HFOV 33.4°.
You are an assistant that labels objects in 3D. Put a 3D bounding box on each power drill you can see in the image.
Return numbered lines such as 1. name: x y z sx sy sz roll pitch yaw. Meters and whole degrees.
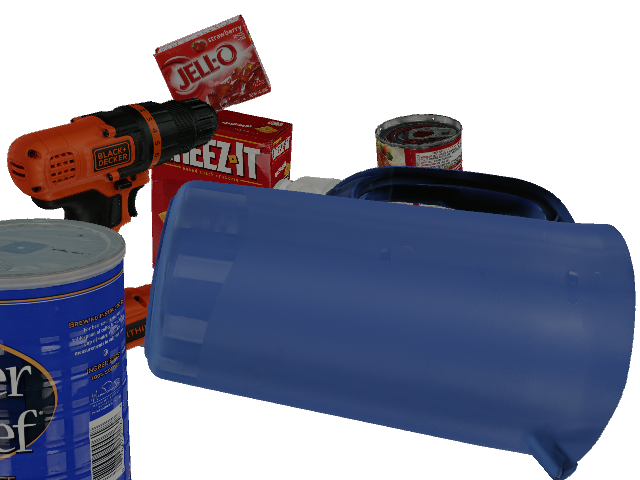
1. power drill: -0.152 -0.013 0.839 0.184 0.188 0.057 -20 28 -41

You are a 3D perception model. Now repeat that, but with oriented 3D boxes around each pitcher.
1. pitcher: 0.035 0.030 0.582 0.242 0.145 0.149 10 8 -3

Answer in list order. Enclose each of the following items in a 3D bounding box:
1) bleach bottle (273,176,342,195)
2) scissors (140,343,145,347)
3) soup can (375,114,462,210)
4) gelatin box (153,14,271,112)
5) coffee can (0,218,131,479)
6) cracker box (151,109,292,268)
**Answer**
1. bleach bottle: 0.043 -0.020 1.128 0.251 0.068 0.102 20 27 37
2. scissors: -0.106 0.115 1.184 0.201 0.016 0.096 3 26 -17
3. soup can: 0.081 -0.042 0.852 0.068 0.102 0.068 -5 26 2
4. gelatin box: -0.100 -0.157 0.987 0.089 0.073 0.030 -21 23 4
5. coffee can: -0.150 0.069 0.550 0.103 0.140 0.103 1 16 0
6. cracker box: -0.126 -0.052 1.332 0.164 0.214 0.072 13 29 16
